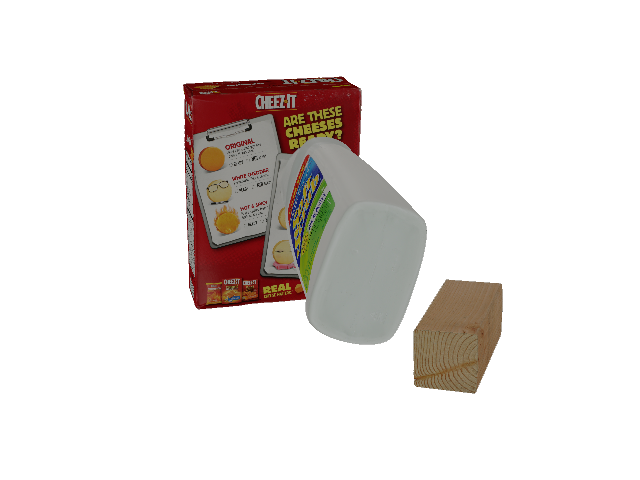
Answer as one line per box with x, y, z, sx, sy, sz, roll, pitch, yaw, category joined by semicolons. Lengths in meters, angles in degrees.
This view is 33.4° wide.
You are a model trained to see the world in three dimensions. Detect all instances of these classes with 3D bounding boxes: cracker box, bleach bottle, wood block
-0.049;-0.048;1.045;0.164;0.214;0.072;-5;20;-15;cracker box
0.008;-0.016;0.807;0.068;0.103;0.251;15;14;-16;bleach bottle
0.203;0.135;1.553;0.091;0.090;0.205;4;19;18;wood block
